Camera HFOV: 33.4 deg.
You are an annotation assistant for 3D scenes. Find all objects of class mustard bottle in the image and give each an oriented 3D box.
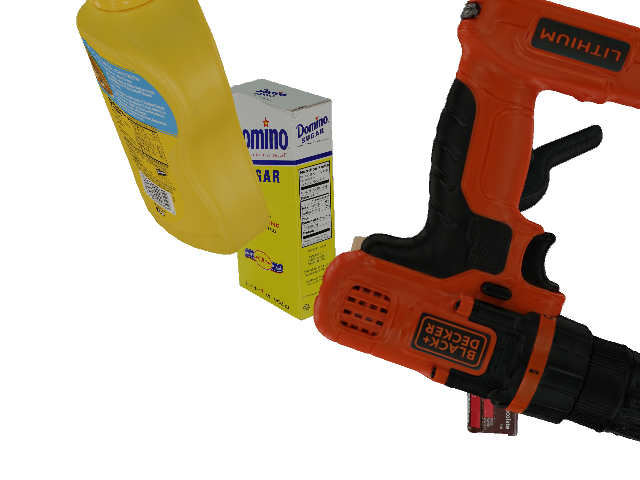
[{"bbox_3d":[-0.085,-0.083,0.573,0.058,0.191,0.096,-37,50,-20],"label":"mustard bottle"}]

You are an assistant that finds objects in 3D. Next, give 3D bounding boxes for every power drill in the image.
[{"bbox_3d":[0.107,-0.011,0.502,0.184,0.188,0.057,18,6,2],"label":"power drill"}]

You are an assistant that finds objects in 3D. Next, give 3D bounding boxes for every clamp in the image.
[{"bbox_3d":[0.196,-0.087,1.088,0.120,0.039,0.171,29,55,30],"label":"clamp"}]

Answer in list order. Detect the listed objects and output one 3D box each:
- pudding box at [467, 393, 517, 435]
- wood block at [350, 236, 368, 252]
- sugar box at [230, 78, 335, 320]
[{"bbox_3d":[0.125,0.072,0.767,0.039,0.090,0.113,1,23,7],"label":"pudding box"},{"bbox_3d":[0.085,0.073,1.645,0.091,0.090,0.206,3,22,7],"label":"wood block"},{"bbox_3d":[-0.031,-0.034,0.858,0.048,0.176,0.093,-22,29,-33],"label":"sugar box"}]
